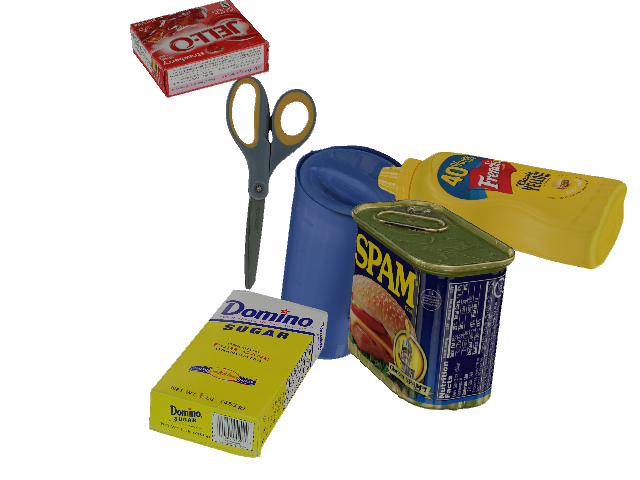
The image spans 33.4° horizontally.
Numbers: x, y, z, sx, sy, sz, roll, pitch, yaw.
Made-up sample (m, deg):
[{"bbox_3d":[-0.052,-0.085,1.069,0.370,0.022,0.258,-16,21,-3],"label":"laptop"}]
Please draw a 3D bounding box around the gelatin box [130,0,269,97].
[{"bbox_3d":[-0.094,-0.152,0.835,0.089,0.030,0.073,-19,46,-20],"label":"gelatin box"}]

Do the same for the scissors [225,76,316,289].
[{"bbox_3d":[-0.042,-0.060,1.026,0.096,0.202,0.016,-10,4,-8],"label":"scissors"}]

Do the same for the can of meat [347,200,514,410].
[{"bbox_3d":[0.055,0.033,0.577,0.057,0.084,0.102,-6,22,-24],"label":"can of meat"}]

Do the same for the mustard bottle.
[{"bbox_3d":[0.135,-0.031,0.840,0.192,0.058,0.096,13,33,25],"label":"mustard bottle"}]

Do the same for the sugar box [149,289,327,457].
[{"bbox_3d":[-0.063,0.105,0.891,0.093,0.048,0.176,13,31,12],"label":"sugar box"}]

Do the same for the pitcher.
[{"bbox_3d":[0.025,0.027,1.225,0.145,0.243,0.149,16,39,5],"label":"pitcher"}]
